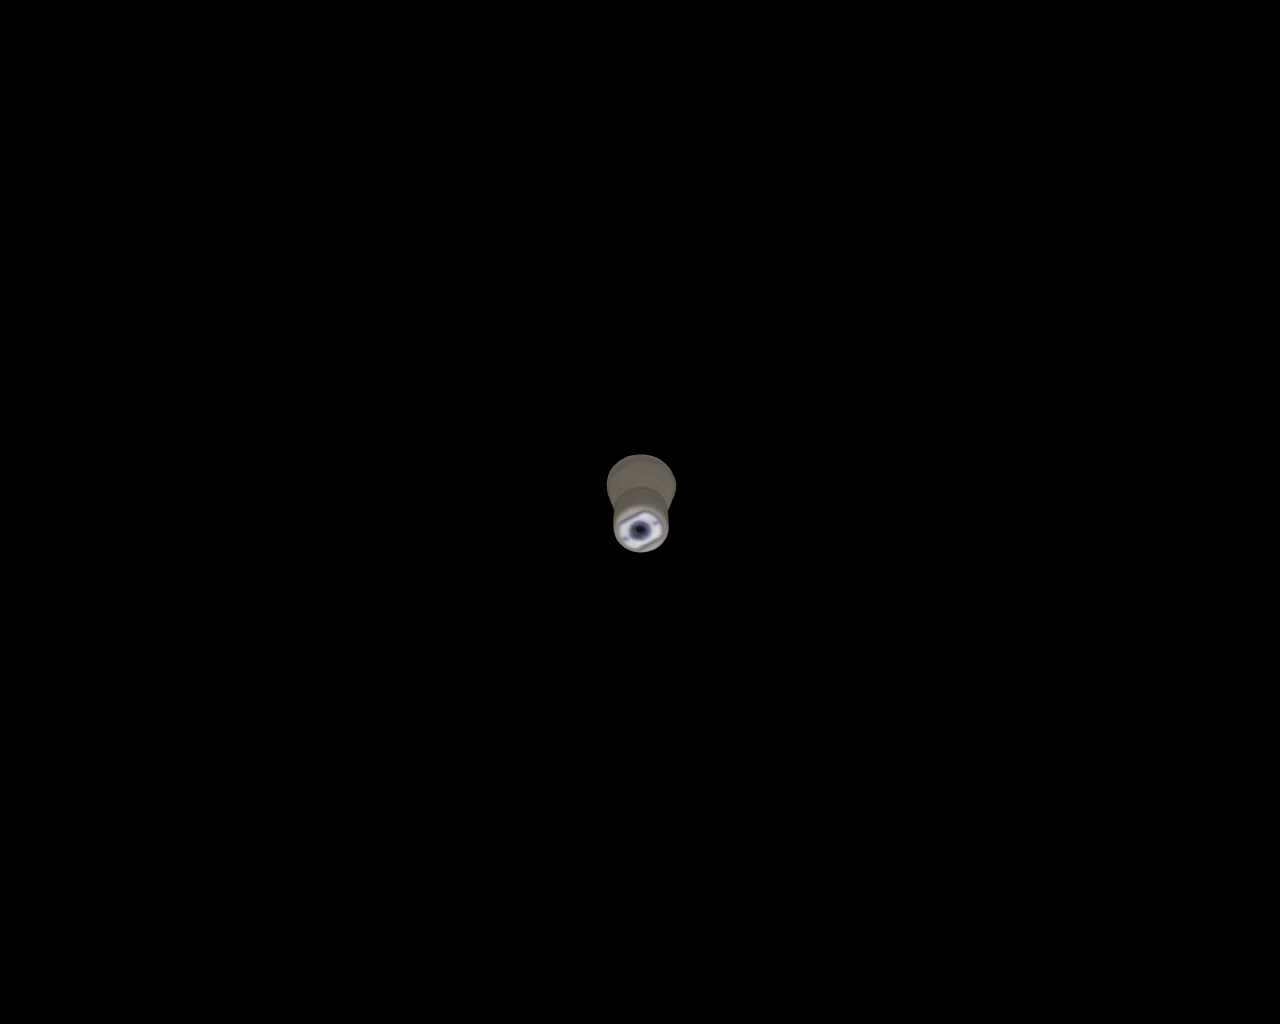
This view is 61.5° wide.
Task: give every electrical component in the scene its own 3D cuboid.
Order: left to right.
[{"bbox_3d":[0.001,-0.003,0.650,0.044,0.044,0.065,0,27,0],"label":"electrical component"}]
